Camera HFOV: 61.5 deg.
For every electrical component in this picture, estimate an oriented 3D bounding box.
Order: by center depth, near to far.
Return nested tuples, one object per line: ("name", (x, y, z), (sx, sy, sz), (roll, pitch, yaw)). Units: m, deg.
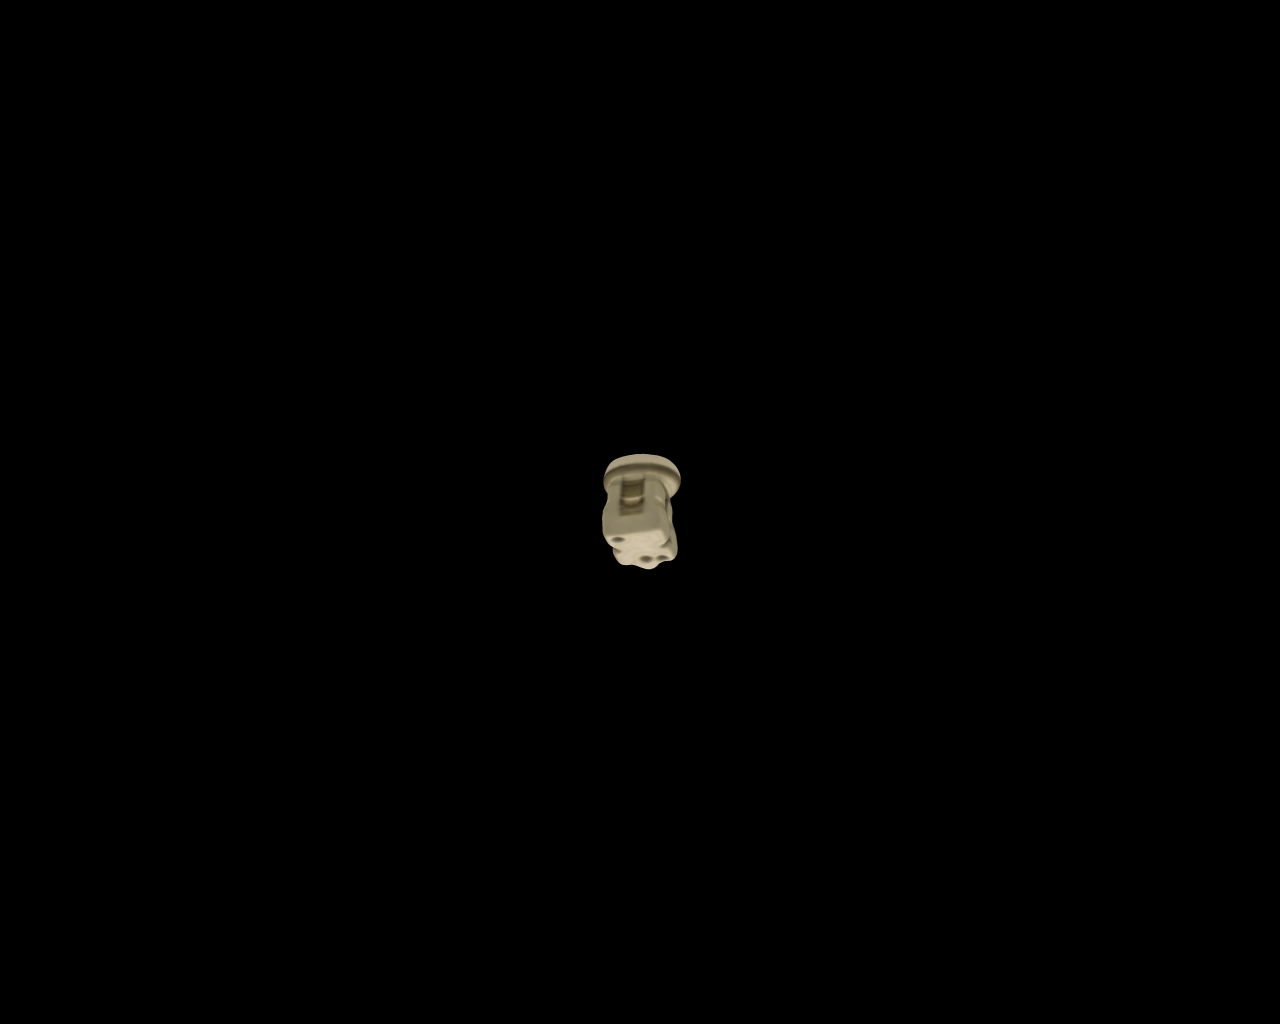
("electrical component", (0.001, -0.003, 0.650), (0.048, 0.055, 0.066), (-5, -28, 10))
